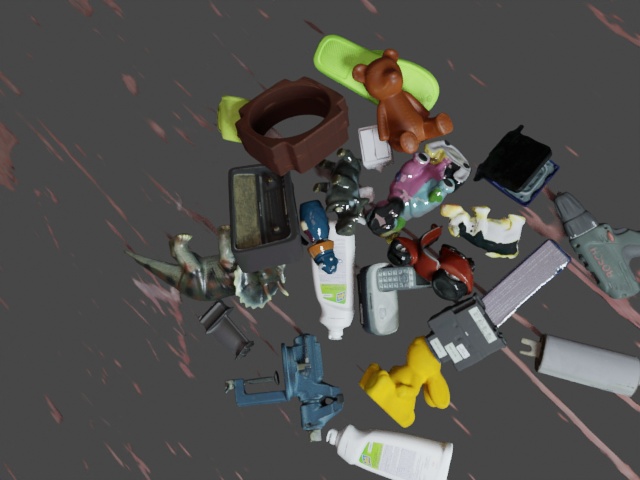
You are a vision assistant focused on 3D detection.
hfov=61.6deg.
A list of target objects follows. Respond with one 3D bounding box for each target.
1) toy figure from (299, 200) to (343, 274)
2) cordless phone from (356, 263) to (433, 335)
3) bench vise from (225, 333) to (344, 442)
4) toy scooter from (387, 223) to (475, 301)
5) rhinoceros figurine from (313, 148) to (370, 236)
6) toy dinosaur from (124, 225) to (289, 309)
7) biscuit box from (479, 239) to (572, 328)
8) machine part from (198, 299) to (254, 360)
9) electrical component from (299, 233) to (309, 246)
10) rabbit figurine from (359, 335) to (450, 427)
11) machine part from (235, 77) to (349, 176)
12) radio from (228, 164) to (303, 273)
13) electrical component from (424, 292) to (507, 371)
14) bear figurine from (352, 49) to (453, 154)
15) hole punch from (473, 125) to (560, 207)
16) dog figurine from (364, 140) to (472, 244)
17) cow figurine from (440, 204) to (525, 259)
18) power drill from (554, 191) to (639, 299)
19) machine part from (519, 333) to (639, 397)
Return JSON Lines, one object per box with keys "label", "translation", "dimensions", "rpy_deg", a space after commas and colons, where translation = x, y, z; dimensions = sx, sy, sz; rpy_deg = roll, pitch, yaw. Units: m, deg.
{"label": "toy figure", "translation": [0.000, -0.004, 1.087], "dimensions": [0.064, 0.058, 0.154], "rpy_deg": [-14, 85, -5]}
{"label": "cordless phone", "translation": [0.171, 0.117, 1.110], "dimensions": [0.184, 0.089, 0.146], "rpy_deg": [-4, 86, -5]}
{"label": "bench vise", "translation": [-0.076, 0.313, 1.122], "dimensions": [0.241, 0.129, 0.223], "rpy_deg": [-5, 79, -4]}
{"label": "toy scooter", "translation": [0.237, 0.032, 1.075], "dimensions": [0.184, 0.075, 0.135], "rpy_deg": [33, 53, 17]}
{"label": "rhinoceros figurine", "translation": [0.048, -0.095, 1.093], "dimensions": [0.073, 0.112, 0.190], "rpy_deg": [-26, 46, 35]}
{"label": "toy dinosaur", "translation": [-0.238, 0.071, 1.188], "dimensions": [0.405, 0.131, 0.192], "rpy_deg": [-11, 85, 19]}
{"label": "biscuit box", "translation": [0.396, 0.085, 1.059], "dimensions": [0.202, 0.059, 0.063], "rpy_deg": [-44, 79, 9]}
{"label": "machine part", "translation": [-0.208, 0.203, 1.210], "dimensions": [0.084, 0.039, 0.139], "rpy_deg": [-42, 78, 1]}
{"label": "electrical component", "translation": [-0.081, -0.020, 1.172], "dimensions": [0.048, 0.075, 0.119], "rpy_deg": [-45, 82, 7]}
{"label": "rabbit figurine", "translation": [0.186, 0.277, 1.079], "dimensions": [0.162, 0.122, 0.173], "rpy_deg": [38, 78, 9]}
{"label": "machine part", "translation": [-0.055, -0.237, 1.114], "dimensions": [0.201, 0.087, 0.202], "rpy_deg": [-39, 51, -18]}
{"label": "radio", "translation": [-0.111, -0.052, 1.082], "dimensions": [0.131, 0.073, 0.230], "rpy_deg": [-10, 54, 0]}
{"label": "electrical component", "translation": [0.272, 0.181, 1.035], "dimensions": [0.134, 0.058, 0.115], "rpy_deg": [-32, 80, 20]}
{"label": "bear figurine", "translation": [0.156, -0.275, 1.052], "dimensions": [0.120, 0.132, 0.195], "rpy_deg": [-26, 104, -12]}
{"label": "hole punch", "translation": [0.395, -0.141, 1.065], "dimensions": [0.142, 0.092, 0.116], "rpy_deg": [-53, 47, 9]}
{"label": "dog figurine", "translation": [0.187, -0.089, 1.101], "dimensions": [0.108, 0.191, 0.219], "rpy_deg": [48, 133, 7]}
{"label": "cow figurine", "translation": [0.320, -0.021, 1.081], "dimensions": [0.168, 0.068, 0.098], "rpy_deg": [13, 97, 15]}
{"label": "power drill", "translation": [0.581, -0.019, 1.010], "dimensions": [0.207, 0.086, 0.232], "rpy_deg": [-22, 84, 8]}
{"label": "machine part", "translation": [0.504, 0.236, 1.019], "dimensions": [0.243, 0.079, 0.079], "rpy_deg": [14, 91, 13]}
